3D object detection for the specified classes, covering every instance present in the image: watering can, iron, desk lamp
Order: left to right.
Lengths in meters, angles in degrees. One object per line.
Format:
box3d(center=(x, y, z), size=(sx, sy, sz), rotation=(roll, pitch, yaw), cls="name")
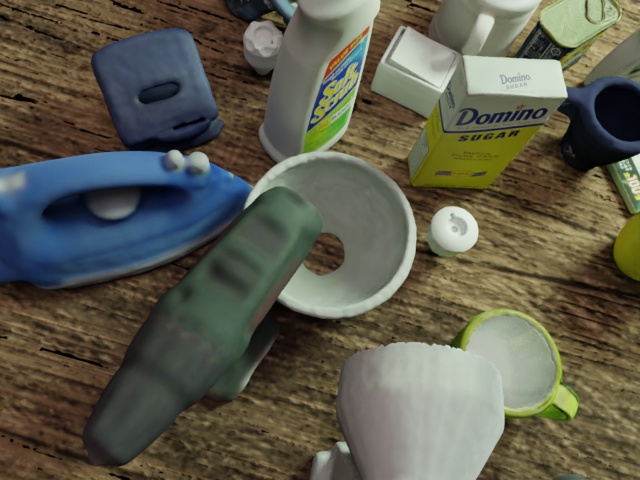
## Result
box3d(center=(-0.180, -0.043, 0.519), size=(0.258, 0.118, 0.141), rotation=(-13, -17, -11), cls="iron")
box3d(center=(0.055, 0.193, 0.431), size=(0.118, 0.203, 0.213), rotation=(12, -20, -3), cls="desk lamp")
box3d(center=(0.193, -0.284, 0.622), size=(0.101, 0.173, 0.194), rotation=(1, -19, -7), cls="watering can")

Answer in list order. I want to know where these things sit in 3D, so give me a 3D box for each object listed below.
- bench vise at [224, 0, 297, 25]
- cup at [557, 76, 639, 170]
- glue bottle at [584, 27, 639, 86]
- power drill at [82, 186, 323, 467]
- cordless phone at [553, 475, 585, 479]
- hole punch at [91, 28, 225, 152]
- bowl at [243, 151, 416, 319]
box3d(center=(-0.034, -0.287, 0.580), size=(0.207, 0.121, 0.219), rotation=(18, -20, -1), cls="bench vise")
box3d(center=(0.297, -0.122, 0.633), size=(0.117, 0.092, 0.095), rotation=(21, -20, 0), cls="cup")
box3d(center=(0.372, -0.221, 0.635), size=(0.078, 0.037, 0.173), rotation=(-17, -16, -12), cls="glue bottle")
box3d(center=(-0.081, 0.072, 0.457), size=(0.075, 0.230, 0.208), rotation=(32, -20, 4), cls="power drill")
box3d(center=(0.247, 0.261, 0.448), size=(0.147, 0.094, 0.185), rotation=(42, -19, 8), cls="cordless phone")
box3d(center=(-0.162, -0.147, 0.584), size=(0.109, 0.101, 0.091), rotation=(-22, -15, -14), cls="hole punch")
box3d(center=(0.005, 0.002, 0.564), size=(0.167, 0.167, 0.074), rotation=(0, -19, -7), cls="bowl")
